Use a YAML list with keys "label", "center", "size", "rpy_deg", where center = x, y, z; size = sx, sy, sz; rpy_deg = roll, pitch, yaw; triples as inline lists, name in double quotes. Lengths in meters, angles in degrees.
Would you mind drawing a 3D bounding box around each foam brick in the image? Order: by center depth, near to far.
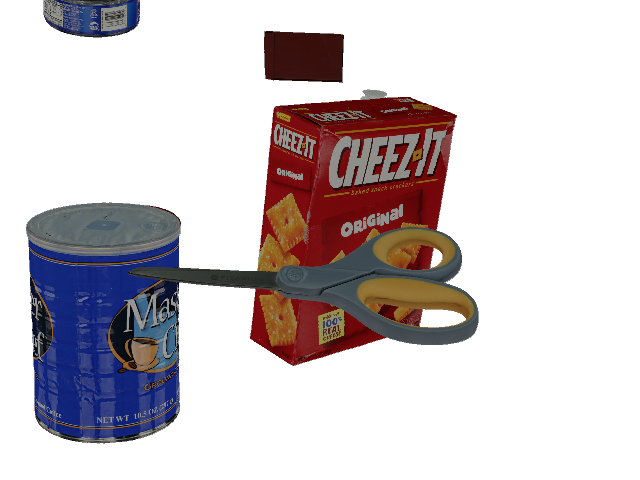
- label: "foam brick"
  center: [-0.018, -0.196, 1.140]
  size: [0.078, 0.051, 0.053]
  rpy_deg: [0, 12, -13]

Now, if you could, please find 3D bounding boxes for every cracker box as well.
- label: "cracker box"
  center: [0.030, -0.012, 0.939]
  size: [0.163, 0.214, 0.072]
  rpy_deg: [-11, 27, -41]

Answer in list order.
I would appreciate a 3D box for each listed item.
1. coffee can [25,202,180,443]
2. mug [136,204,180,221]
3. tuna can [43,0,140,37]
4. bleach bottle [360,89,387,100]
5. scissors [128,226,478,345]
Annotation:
- label: "coffee can"
  center: [-0.149, 0.054, 0.742]
  size: [0.103, 0.140, 0.103]
  rpy_deg: [2, 17, -1]
- label: "mug"
  center: [-0.210, 0.012, 1.191]
  size: [0.093, 0.081, 0.117]
  rpy_deg: [-19, 35, -39]
- label: "tuna can"
  center: [-0.202, -0.211, 0.945]
  size: [0.086, 0.034, 0.086]
  rpy_deg: [5, 33, -4]
- label: "bleach bottle"
  center: [0.051, -0.047, 1.236]
  size: [0.068, 0.251, 0.103]
  rpy_deg: [-2, 22, -21]
- label: "scissors"
  center: [-0.002, 0.013, 0.632]
  size: [0.202, 0.016, 0.096]
  rpy_deg: [14, 43, 12]
